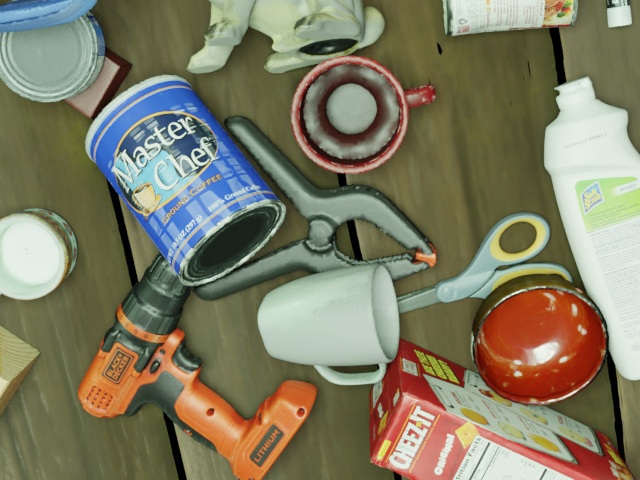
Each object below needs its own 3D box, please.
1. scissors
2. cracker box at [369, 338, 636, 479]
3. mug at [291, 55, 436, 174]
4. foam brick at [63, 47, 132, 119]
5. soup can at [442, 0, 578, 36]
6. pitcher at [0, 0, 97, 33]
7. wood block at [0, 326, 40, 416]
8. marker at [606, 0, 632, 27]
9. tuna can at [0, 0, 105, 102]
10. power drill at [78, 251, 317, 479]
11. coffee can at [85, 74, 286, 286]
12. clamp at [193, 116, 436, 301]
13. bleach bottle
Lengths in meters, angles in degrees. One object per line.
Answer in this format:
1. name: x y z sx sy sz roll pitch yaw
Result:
1. scissors: 0.118 0.025 0.927 0.202 0.016 0.096 -2 104 3
2. cracker box: 0.147 0.173 0.881 0.213 0.164 0.072 25 100 -2
3. mug: 0.037 -0.108 0.874 0.117 0.081 0.093 -16 100 7
4. foam brick: -0.207 -0.146 0.898 0.078 0.051 0.053 34 100 -3
5. soup can: 0.150 -0.201 0.856 0.102 0.068 0.068 -4 101 5
6. pitcher: -0.262 -0.241 0.791 0.243 0.149 0.145 -7 130 19
7. wood block: -0.349 0.170 0.951 0.090 0.091 0.206 33 101 -4
8. marker: 0.238 -0.235 0.868 0.020 0.020 0.121 -8 101 5
9. tuna can: -0.216 -0.154 0.852 0.086 0.033 0.086 1 100 3
10. power drill: -0.099 0.114 0.930 0.187 0.057 0.185 32 114 -1
11. coffee can: -0.109 -0.048 0.862 0.103 0.102 0.140 -41 73 10
12. clamp: -0.006 0.001 0.922 0.210 0.036 0.165 19 103 4
13. bleach bottle: 0.257 -0.016 0.889 0.102 0.068 0.251 -19 97 7
